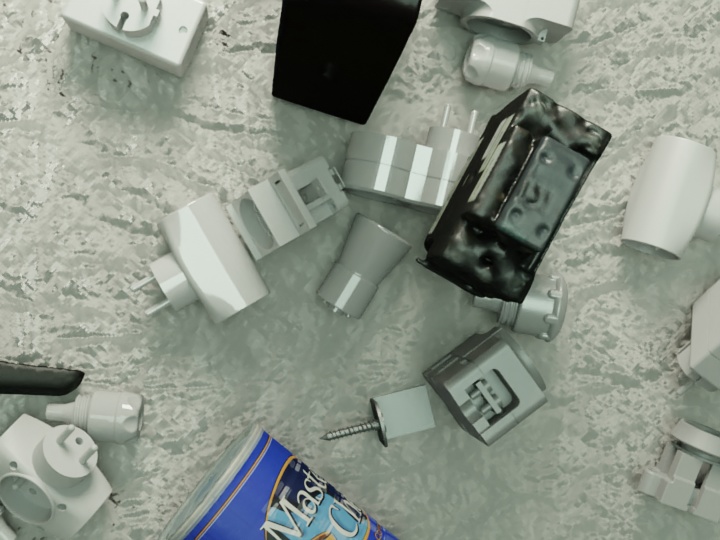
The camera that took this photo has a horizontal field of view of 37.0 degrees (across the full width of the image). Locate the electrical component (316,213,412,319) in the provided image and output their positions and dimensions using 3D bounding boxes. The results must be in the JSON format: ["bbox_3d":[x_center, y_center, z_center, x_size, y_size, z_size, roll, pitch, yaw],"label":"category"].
[{"bbox_3d":[0.000,0.000,0.726,0.044,0.044,0.065,31,91,-5],"label":"electrical component"}]

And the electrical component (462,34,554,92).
[{"bbox_3d":[0.103,-0.139,0.741,0.061,0.035,0.035,14,88,-8],"label":"electrical component"}]

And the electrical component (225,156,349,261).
[{"bbox_3d":[-0.046,-0.042,0.708,0.064,0.081,0.042,-30,93,-28],"label":"electrical component"}]

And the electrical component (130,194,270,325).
[{"bbox_3d":[-0.113,0.002,0.712,0.079,0.043,0.077,-30,92,-5],"label":"electrical component"}]

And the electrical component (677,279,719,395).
[{"bbox_3d":[0.245,0.058,0.738,0.047,0.083,0.075,36,124,-4],"label":"electrical component"}]

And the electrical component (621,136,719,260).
[{"bbox_3d":[0.231,-0.044,0.748,0.079,0.043,0.077,20,87,-5],"label":"electrical component"}]

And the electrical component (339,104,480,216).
[{"bbox_3d":[0.061,-0.075,0.726,0.138,0.052,0.073,14,88,-6],"label":"electrical component"}]

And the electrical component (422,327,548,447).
[{"bbox_3d":[0.084,0.074,0.708,0.056,0.089,0.050,-36,93,-5],"label":"electrical component"}]

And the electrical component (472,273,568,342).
[{"bbox_3d":[0.109,0.022,0.735,0.062,0.048,0.048,10,88,1],"label":"electrical component"}]

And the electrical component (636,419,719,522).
[{"bbox_3d":[0.233,0.137,0.745,0.066,0.048,0.055,20,95,-5],"label":"electrical component"}]

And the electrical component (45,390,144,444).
[{"bbox_3d":[-0.175,0.096,0.709,0.061,0.035,0.035,5,89,-2],"label":"electrical component"}]

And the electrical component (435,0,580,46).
[{"bbox_3d":[0.102,-0.190,0.733,0.089,0.050,0.055,15,88,-6],"label":"electrical component"}]

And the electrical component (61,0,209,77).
[{"bbox_3d":[-0.146,-0.168,0.695,0.083,0.076,0.047,23,87,-5],"label":"electrical component"}]

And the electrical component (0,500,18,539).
[{"bbox_3d":[-0.248,0.155,0.701,0.035,0.035,0.061,-42,96,-5],"label":"electrical component"}]

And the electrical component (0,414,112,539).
[{"bbox_3d":[-0.194,0.125,0.689,0.077,0.044,0.079,43,126,-6],"label":"electrical component"}]
